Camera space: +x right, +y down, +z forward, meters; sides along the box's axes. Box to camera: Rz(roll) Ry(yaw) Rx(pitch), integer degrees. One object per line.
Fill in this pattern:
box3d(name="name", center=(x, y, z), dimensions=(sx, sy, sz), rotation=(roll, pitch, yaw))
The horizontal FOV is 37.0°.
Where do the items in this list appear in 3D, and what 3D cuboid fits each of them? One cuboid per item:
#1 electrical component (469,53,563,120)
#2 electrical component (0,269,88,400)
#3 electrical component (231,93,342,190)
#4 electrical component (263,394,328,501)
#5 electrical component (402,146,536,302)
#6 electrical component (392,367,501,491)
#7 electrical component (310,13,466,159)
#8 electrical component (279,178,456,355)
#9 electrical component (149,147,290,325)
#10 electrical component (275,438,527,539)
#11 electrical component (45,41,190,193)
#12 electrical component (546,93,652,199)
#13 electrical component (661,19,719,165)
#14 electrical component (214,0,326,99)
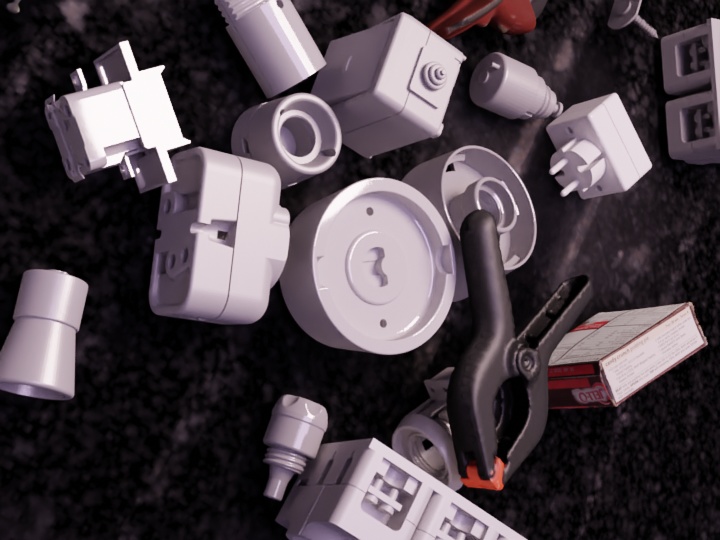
box3d(name="electrical component", center=(0.116, -0.129, 0.783), dimensions=(0.078, 0.040, 0.040), rotation=(16, 76, -32))
box3d(name="electrical component", center=(-0.168, 0.032, 0.571), dimensions=(0.044, 0.044, 0.065), rotation=(19, 69, -32))
box3d(name="electrical component", center=(-0.044, -0.080, 0.663), dimensions=(0.055, 0.047, 0.055), rotation=(4, 82, -34))
box3d(name="electrical component", center=(-0.043, 0.109, 0.651), dimensions=(0.035, 0.035, 0.061), rotation=(28, 72, -29))
box3d(name="electrical component", center=(0.072, -0.034, 0.743), dimensions=(0.099, 0.064, 0.099), rotation=(17, 62, -35))
box3d(name="electrical component", center=(0.059, 0.111, 0.708), dimensions=(0.057, 0.058, 0.078), rotation=(-30, 102, -36))
box3d(name="electrical component", center=(0.017, -0.118, 0.680), dimensions=(0.061, 0.096, 0.061), rotation=(29, 69, -28))
box3d(name="electrical component", center=(0.000, 0.000, 0.677), dimensions=(0.108, 0.060, 0.108), rotation=(4, 82, -34))
box3d(name="electrical component", center=(-0.081, -0.017, 0.625), dimensions=(0.059, 0.054, 0.095), rotation=(11, 81, -35))
box3d(name="electrical component", center=(0.034, 0.169, 0.649), dimensions=(0.150, 0.089, 0.061), rotation=(35, 66, -15))
box3d(name="electrical component", center=(-0.138, -0.081, 0.603), dimensions=(0.064, 0.042, 0.081), rotation=(-23, 97, -32))
box3d(name="electrical component", center=(0.170, -0.084, 0.811), dimensions=(0.077, 0.047, 0.065), rotation=(-39, 107, -31))
box3d(name="electrical component", center=(0.342, -0.146, 0.929), dimensions=(0.186, 0.060, 0.105), rotation=(0, 85, -35))
box3d(name="electrical component", center=(-0.060, -0.152, 0.663), dimensions=(0.043, 0.043, 0.081), rotation=(-40, 107, -31))
